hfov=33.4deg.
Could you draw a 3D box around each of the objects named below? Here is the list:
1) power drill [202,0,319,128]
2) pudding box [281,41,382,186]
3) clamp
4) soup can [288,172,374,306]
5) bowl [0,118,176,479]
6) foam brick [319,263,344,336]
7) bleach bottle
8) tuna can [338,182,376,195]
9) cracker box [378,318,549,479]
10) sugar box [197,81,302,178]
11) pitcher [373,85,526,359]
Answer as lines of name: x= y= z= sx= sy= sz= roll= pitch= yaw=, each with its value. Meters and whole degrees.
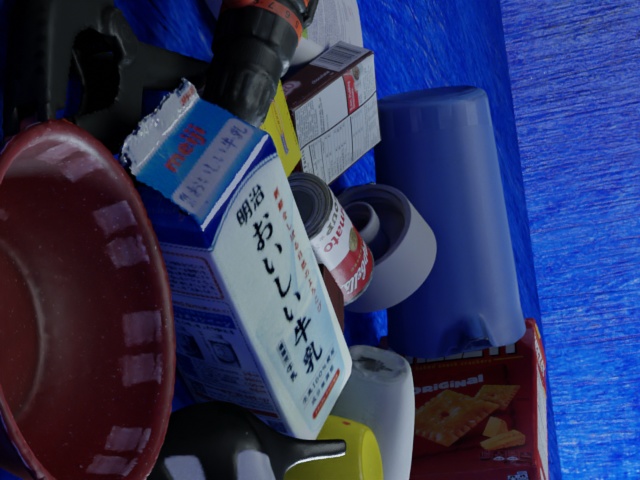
power drill: x=-0.062 y=-0.174 z=0.604 sx=0.187 sy=0.057 sz=0.184 roll=51 pitch=44 yaw=-51
pudding box: x=0.003 y=-0.095 z=0.860 sx=0.113 sy=0.039 sz=0.090 roll=-40 pitch=138 yaw=-36
clamp: x=-0.121 y=-0.116 z=0.562 sx=0.209 sy=0.036 sz=0.164 roll=-72 pitch=144 yaw=-56
soup can: x=-0.005 y=0.001 z=0.826 sx=0.102 sy=0.069 sz=0.068 roll=55 pitch=30 yaw=-53
bowl: x=-0.119 y=0.034 z=0.448 sx=0.162 sy=0.055 sz=0.162 roll=-10 pitch=90 yaw=-74
foam brick: x=-0.013 y=0.065 z=0.790 sx=0.053 sy=0.051 sz=0.078 roll=58 pitch=27 yaw=-54
bleach bottle: x=-0.034 y=-0.190 z=0.856 sx=0.250 sy=0.068 sz=0.102 roll=13 pitch=68 yaw=-70
tuna can: x=0.044 y=-0.013 z=1.060 sx=0.086 sy=0.034 sz=0.086 roll=-10 pitch=90 yaw=-74
cracker box: x=0.129 y=0.168 z=1.008 sx=0.213 sy=0.164 sz=0.072 roll=-74 pitch=151 yaw=-55
sugar box: x=-0.061 y=-0.063 z=0.716 sx=0.176 sy=0.048 sz=0.093 roll=-68 pitch=144 yaw=-63
pitcher: x=0.113 y=-0.020 z=1.015 sx=0.144 sy=0.149 sz=0.243 roll=-22 pitch=108 yaw=-49
